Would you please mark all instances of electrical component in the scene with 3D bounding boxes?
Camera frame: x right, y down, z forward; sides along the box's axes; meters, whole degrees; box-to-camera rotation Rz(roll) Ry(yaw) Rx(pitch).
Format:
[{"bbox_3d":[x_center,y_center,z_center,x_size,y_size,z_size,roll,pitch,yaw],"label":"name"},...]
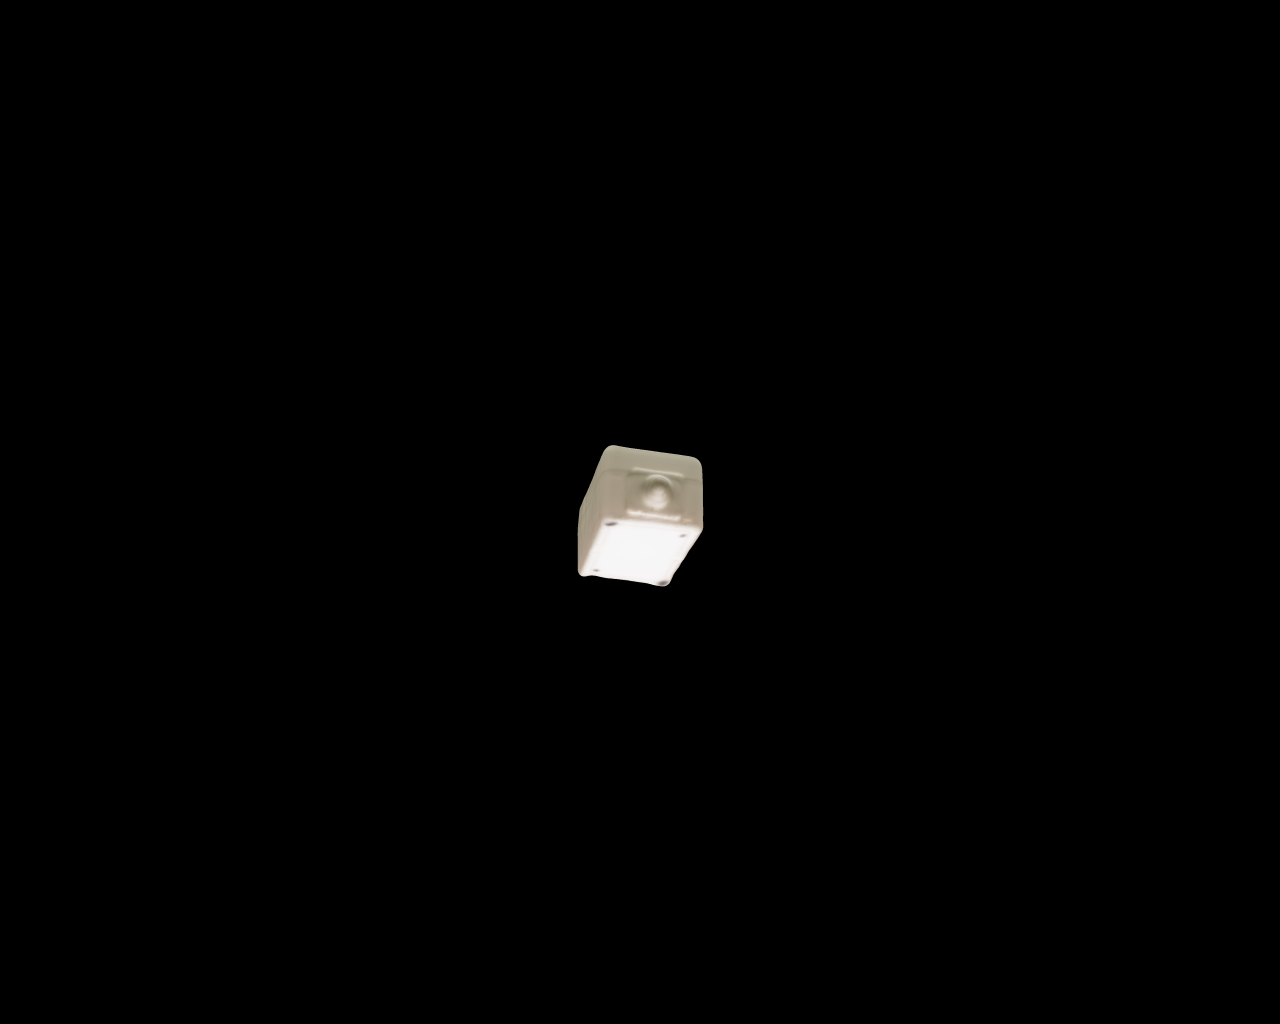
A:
[{"bbox_3d":[0.001,-0.003,0.650,0.062,0.061,0.096,8,-31,-13],"label":"electrical component"}]
